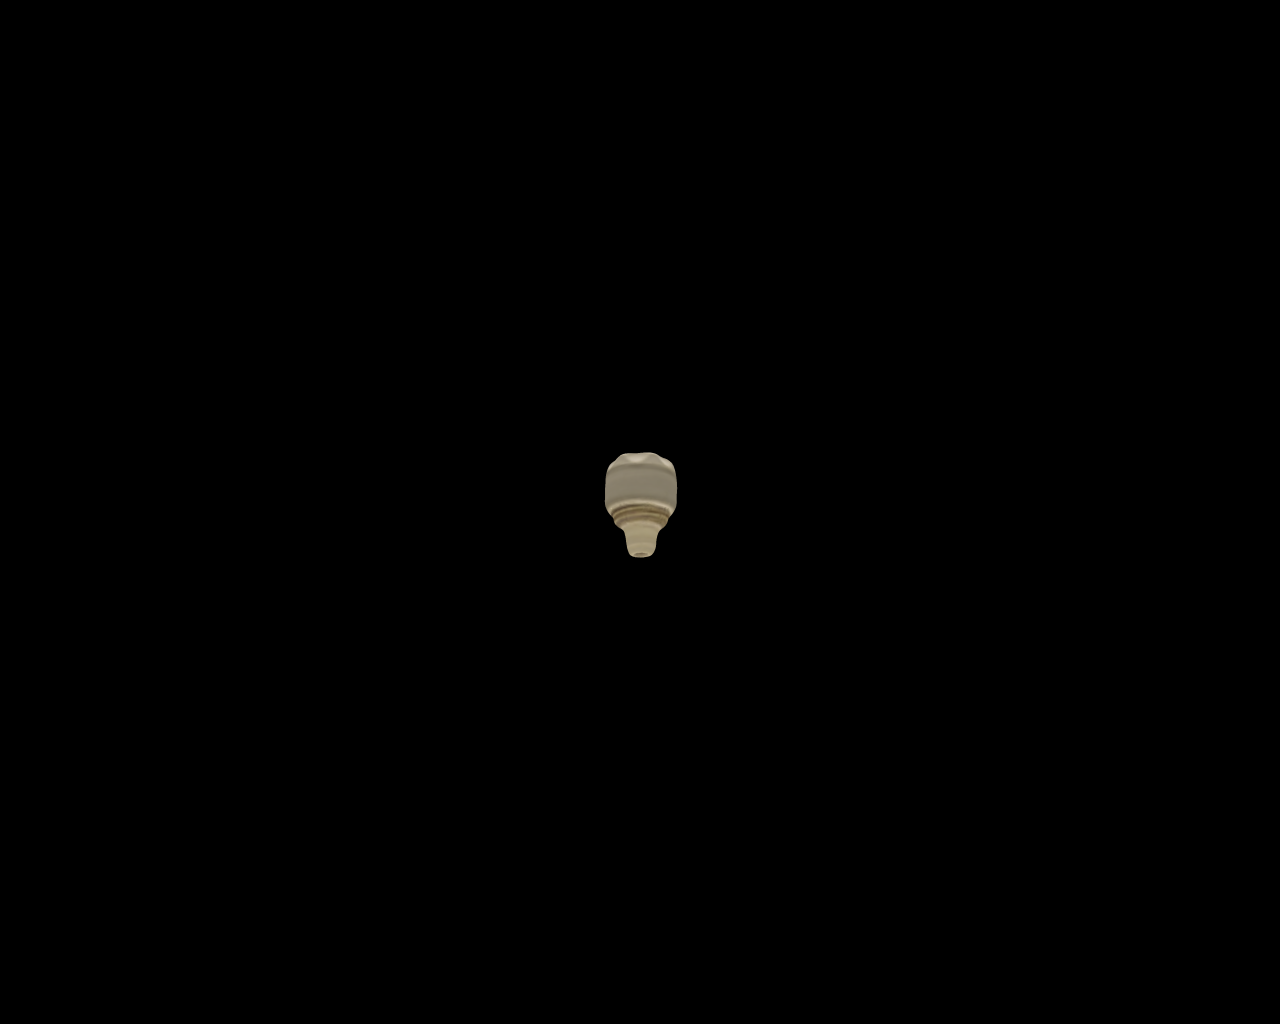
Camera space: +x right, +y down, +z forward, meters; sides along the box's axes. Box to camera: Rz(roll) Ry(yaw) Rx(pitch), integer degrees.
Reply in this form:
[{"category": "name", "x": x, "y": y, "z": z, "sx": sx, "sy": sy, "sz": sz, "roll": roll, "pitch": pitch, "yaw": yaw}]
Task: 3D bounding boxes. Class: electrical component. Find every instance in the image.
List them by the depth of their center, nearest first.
[{"category": "electrical component", "x": 0.001, "y": -0.003, "z": 0.650, "sx": 0.043, "sy": 0.062, "sz": 0.043, "roll": 0, "pitch": -18, "yaw": 0}]
